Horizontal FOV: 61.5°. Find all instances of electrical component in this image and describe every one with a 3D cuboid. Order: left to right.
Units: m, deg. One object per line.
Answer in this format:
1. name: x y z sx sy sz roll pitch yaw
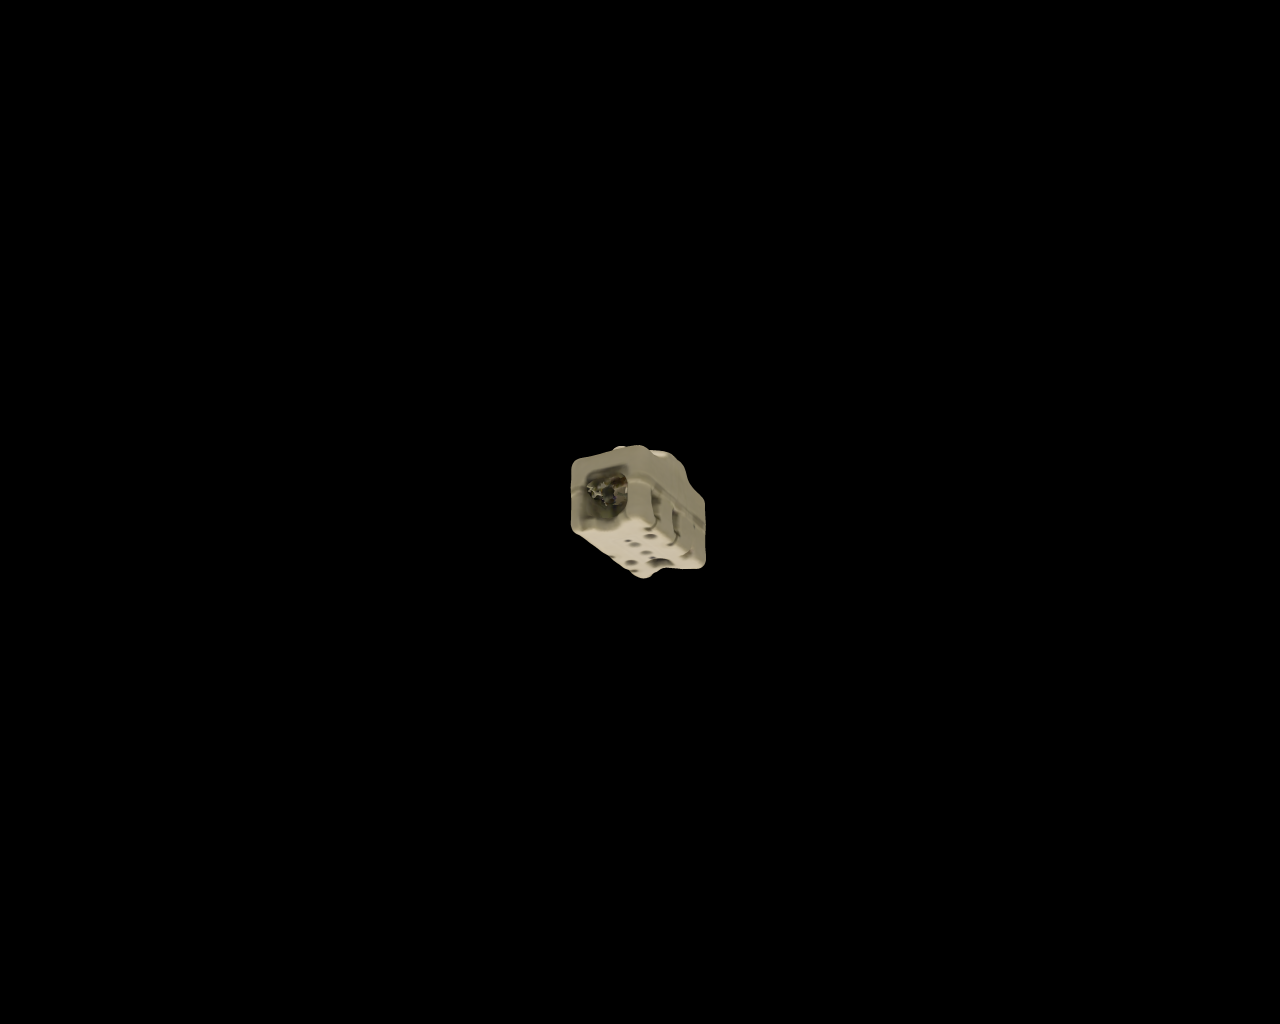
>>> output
1. electrical component: 0.001 -0.003 0.650 0.050 0.056 0.089 -12 -27 25
